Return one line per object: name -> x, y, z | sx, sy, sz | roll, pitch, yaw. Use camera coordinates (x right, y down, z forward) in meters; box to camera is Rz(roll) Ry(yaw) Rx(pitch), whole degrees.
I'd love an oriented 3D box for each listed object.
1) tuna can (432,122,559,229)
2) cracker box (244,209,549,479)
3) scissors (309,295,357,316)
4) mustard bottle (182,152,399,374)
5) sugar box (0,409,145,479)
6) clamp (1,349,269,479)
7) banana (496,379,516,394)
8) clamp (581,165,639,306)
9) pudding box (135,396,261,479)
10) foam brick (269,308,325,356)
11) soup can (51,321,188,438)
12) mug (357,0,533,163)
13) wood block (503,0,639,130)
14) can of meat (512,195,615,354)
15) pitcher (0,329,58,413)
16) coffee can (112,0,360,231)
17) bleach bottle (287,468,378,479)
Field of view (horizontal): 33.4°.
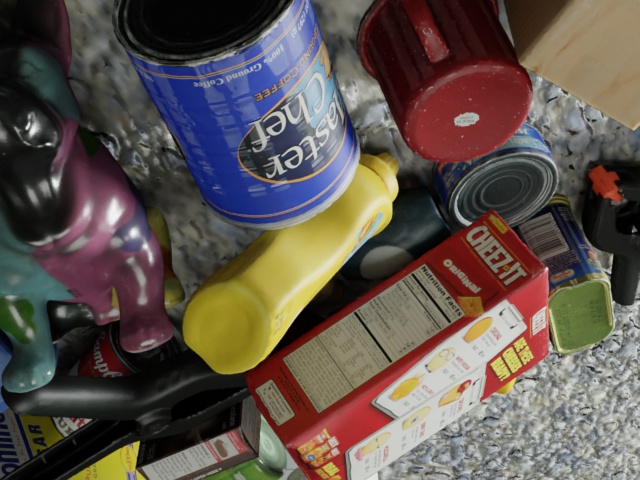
tuna can -> 0.126, -0.044, 0.766 | 0.086, 0.034, 0.086 | -10, 141, -9
cracker box -> 0.062, 0.090, 0.783 | 0.213, 0.072, 0.164 | -34, 151, -6
scissors -> -0.031, 0.114, 0.907 | 0.202, 0.016, 0.096 | -39, 131, 24
mustard bottle -> -0.005, 0.001, 0.685 | 0.191, 0.058, 0.096 | -45, 176, -37
sugar box -> -0.208, 0.186, 0.868 | 0.175, 0.093, 0.048 | 13, 131, -33
clamp -> -0.124, 0.111, 0.730 | 0.209, 0.036, 0.165 | -19, 153, -21
banana -> 0.121, 0.089, 0.922 | 0.197, 0.037, 0.070 | 23, 130, -39
clamp -> 0.267, -0.016, 0.852 | 0.120, 0.039, 0.171 | -37, 141, 6
pudding box -> -0.092, 0.136, 0.834 | 0.090, 0.113, 0.039 | -25, 121, 12
foam brick -> -0.035, 0.080, 0.827 | 0.078, 0.051, 0.053 | 29, 121, -27
soup can -> -0.155, 0.108, 0.815 | 0.068, 0.068, 0.102 | 18, 130, -36
mug -> 0.073, -0.107, 0.633 | 0.093, 0.081, 0.117 | -24, 141, 8
wood block -> 0.201, -0.175, 0.580 | 0.090, 0.091, 0.206 | 25, 127, -19
can of meat -> 0.189, 0.029, 0.837 | 0.057, 0.084, 0.102 | -22, 141, 5
pitcher -> -0.296, 0.108, 0.718 | 0.243, 0.145, 0.149 | -29, 175, 9
coffee can -> -0.042, -0.087, 0.598 | 0.103, 0.103, 0.140 | -20, 141, 2
bleach bottle -> 0.001, 0.261, 0.965 | 0.102, 0.068, 0.251 | 0, 135, -23
